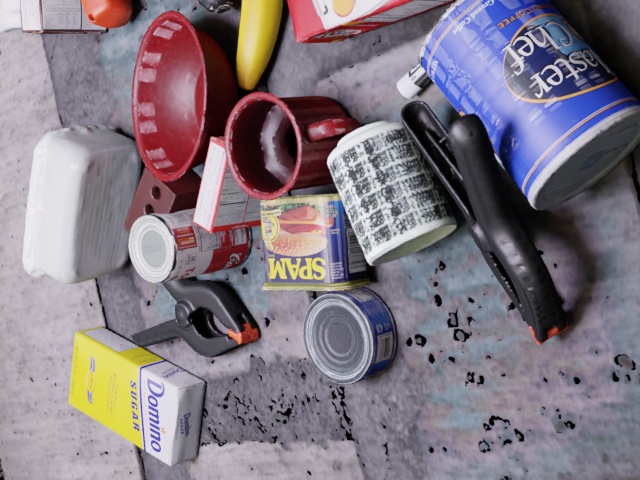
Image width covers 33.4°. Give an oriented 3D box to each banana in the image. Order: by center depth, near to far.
[{"bbox_3d":[-0.059,-0.226,0.945,0.037,0.069,0.198,29,145,26],"label":"banana"}]

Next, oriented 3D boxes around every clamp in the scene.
[{"bbox_3d":[0.127,-0.017,0.809,0.210,0.036,0.164,60,179,-20],"label":"clamp"},{"bbox_3d":[-0.134,0.063,1.095,0.172,0.039,0.120,7,109,36],"label":"clamp"}]

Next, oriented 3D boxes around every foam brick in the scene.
[{"bbox_3d":[-0.155,-0.032,1.087,0.053,0.051,0.078,41,122,28],"label":"foam brick"}]

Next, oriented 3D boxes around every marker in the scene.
[{"bbox_3d":[0.106,-0.157,0.854,0.121,0.020,0.020,-42,70,38],"label":"marker"}]

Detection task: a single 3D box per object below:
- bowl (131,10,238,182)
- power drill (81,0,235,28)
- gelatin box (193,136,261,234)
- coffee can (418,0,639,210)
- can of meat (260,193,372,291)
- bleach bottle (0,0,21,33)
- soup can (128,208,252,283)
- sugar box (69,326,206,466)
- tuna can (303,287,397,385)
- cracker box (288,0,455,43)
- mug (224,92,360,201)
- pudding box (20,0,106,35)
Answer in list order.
[{"bbox_3d":[-0.124,-0.136,1.024,0.162,0.055,0.162,5,96,57],"label":"bowl"},{"bbox_3d":[-0.163,-0.280,1.048,0.188,0.057,0.184,-22,79,39],"label":"power drill"},{"bbox_3d":[-0.076,-0.055,0.998,0.030,0.073,0.089,30,117,36],"label":"gelatin box"},{"bbox_3d":[0.152,-0.107,0.765,0.140,0.102,0.103,55,128,20],"label":"coffee can"},{"bbox_3d":[-0.006,0.001,0.959,0.102,0.057,0.084,-1,94,42],"label":"can of meat"},{"bbox_3d":[-0.324,-0.356,1.164,0.103,0.068,0.251,13,106,63],"label":"bleach bottle"},{"bbox_3d":[-0.125,0.001,1.033,0.069,0.102,0.068,9,103,40],"label":"soup can"},{"bbox_3d":[-0.204,0.169,1.171,0.176,0.048,0.093,21,111,39],"label":"sugar box"},{"bbox_3d":[0.025,0.086,0.960,0.086,0.033,0.086,9,103,41],"label":"tuna can"},{"bbox_3d":[0.062,-0.262,0.840,0.214,0.071,0.164,-11,90,43],"label":"cracker box"},{"bbox_3d":[-0.015,-0.088,0.932,0.117,0.081,0.093,-17,86,43],"label":"mug"},{"bbox_3d":[-0.270,-0.273,1.121,0.039,0.089,0.113,6,102,40],"label":"pudding box"}]
